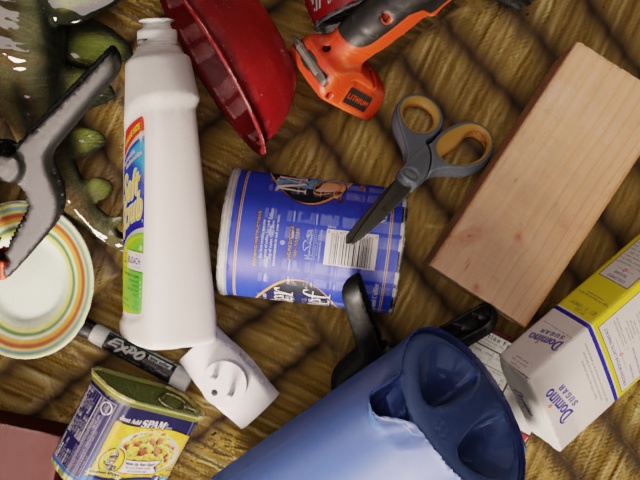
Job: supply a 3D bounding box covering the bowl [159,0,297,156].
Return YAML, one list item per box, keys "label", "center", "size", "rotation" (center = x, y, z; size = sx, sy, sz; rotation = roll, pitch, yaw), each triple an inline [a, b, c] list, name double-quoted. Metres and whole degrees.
- label: "bowl"
  center: [-0.064, -0.147, 0.829]
  size: [0.055, 0.162, 0.162]
  rotation: [-32, 89, -8]

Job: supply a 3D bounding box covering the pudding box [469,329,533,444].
- label: "pudding box"
  center: [0.136, 0.132, 0.882]
  size: [0.090, 0.039, 0.113]
  rotation: [28, 90, 1]

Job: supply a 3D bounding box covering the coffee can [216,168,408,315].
- label: "coffee can"
  center: [-0.006, 0.001, 0.853]
  size: [0.140, 0.103, 0.103]
  rotation: [7, 90, 1]

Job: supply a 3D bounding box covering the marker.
- label: "marker"
  center: [-0.163, 0.092, 0.899]
  size: [0.121, 0.020, 0.020]
  rotation: [28, 91, 1]

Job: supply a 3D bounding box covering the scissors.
- label: "scissors"
  center: [0.060, -0.063, 0.835]
  size: [0.201, 0.016, 0.096]
  rotation: [-26, 64, -39]

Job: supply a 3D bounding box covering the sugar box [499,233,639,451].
- label: "sugar box"
  center: [0.225, 0.074, 0.836]
  size: [0.176, 0.048, 0.093]
  rotation: [-36, 126, -11]

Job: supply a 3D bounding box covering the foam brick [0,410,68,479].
- label: "foam brick"
  center: [-0.249, 0.175, 0.886]
  size: [0.078, 0.051, 0.053]
  rotation: [13, 90, 1]

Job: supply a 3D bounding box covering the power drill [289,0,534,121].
- label: "power drill"
  center: [0.080, -0.177, 0.837]
  size: [0.188, 0.184, 0.057]
  rotation: [-42, 65, 18]

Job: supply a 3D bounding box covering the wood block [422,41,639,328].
- label: "wood block"
  center: [0.177, -0.042, 0.853]
  size: [0.090, 0.091, 0.206]
  rotation: [33, 91, 1]

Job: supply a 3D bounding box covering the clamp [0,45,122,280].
- label: "clamp"
  center: [-0.252, -0.069, 0.823]
  size: [0.164, 0.036, 0.210]
  rotation: [13, 115, -10]

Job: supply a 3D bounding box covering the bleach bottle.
- label: "bleach bottle"
  center: [-0.124, -0.045, 0.839]
  size: [0.068, 0.103, 0.251]
  rotation: [-4, 95, -23]

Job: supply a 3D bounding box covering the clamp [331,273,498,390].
- label: "clamp"
  center: [0.066, 0.097, 0.840]
  size: [0.120, 0.039, 0.172]
  rotation: [11, 133, 0]

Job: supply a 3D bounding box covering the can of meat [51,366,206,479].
- label: "can of meat"
  center: [-0.155, 0.158, 0.862]
  size: [0.058, 0.101, 0.084]
  rotation: [31, 95, 45]

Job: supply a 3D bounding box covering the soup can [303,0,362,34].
- label: "soup can"
  center: [0.009, -0.229, 0.869]
  size: [0.068, 0.068, 0.102]
  rotation: [-21, 89, 1]

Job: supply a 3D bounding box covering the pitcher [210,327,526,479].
- label: "pitcher"
  center: [0.030, 0.181, 0.810]
  size: [0.243, 0.144, 0.149]
  rotation: [-36, 99, 30]
